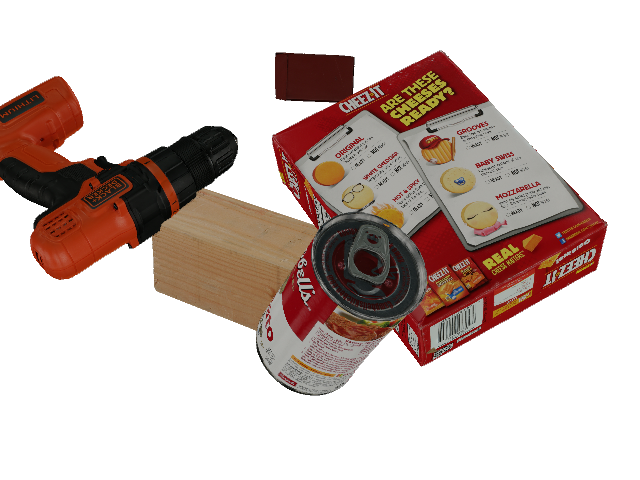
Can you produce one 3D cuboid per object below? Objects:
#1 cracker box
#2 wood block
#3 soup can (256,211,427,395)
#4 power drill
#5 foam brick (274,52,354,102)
[{"bbox_3d":[0.087,-0.029,0.825,0.164,0.214,0.072,-28,-33,-13],"label":"cracker box"},{"bbox_3d":[-0.062,0.028,1.075,0.206,0.091,0.090,19,33,27],"label":"wood block"},{"bbox_3d":[0.009,0.039,0.615,0.068,0.068,0.102,0,-31,-25],"label":"soup can"},{"bbox_3d":[-0.183,-0.066,0.861,0.184,0.057,0.188,-35,48,-25],"label":"power drill"},{"bbox_3d":[-0.007,-0.178,1.165,0.078,0.051,0.053,0,11,-16],"label":"foam brick"}]
